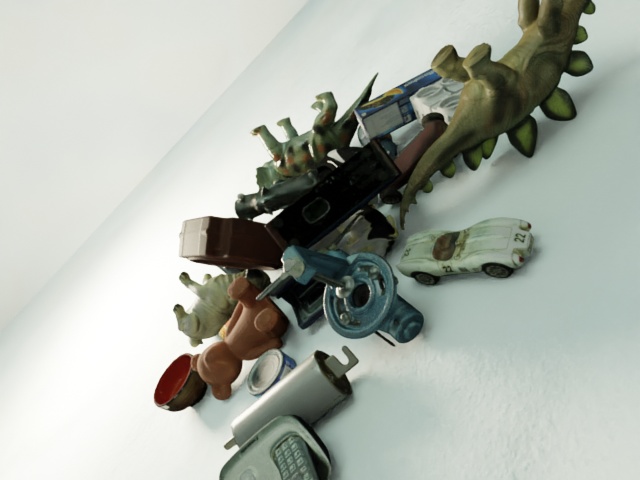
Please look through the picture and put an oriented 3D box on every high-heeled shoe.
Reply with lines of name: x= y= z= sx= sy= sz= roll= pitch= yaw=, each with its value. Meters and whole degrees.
high-heeled shoe: x=-0.001 y=-0.107 z=1.121 sx=0.145 sy=0.086 sz=0.249 roll=-46 pitch=5 yaw=-35

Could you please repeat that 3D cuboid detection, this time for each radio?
radio: x=0.023 y=-0.063 z=0.863 sx=0.229 sy=0.073 sz=0.131 roll=-39 pitch=-2 yaw=8

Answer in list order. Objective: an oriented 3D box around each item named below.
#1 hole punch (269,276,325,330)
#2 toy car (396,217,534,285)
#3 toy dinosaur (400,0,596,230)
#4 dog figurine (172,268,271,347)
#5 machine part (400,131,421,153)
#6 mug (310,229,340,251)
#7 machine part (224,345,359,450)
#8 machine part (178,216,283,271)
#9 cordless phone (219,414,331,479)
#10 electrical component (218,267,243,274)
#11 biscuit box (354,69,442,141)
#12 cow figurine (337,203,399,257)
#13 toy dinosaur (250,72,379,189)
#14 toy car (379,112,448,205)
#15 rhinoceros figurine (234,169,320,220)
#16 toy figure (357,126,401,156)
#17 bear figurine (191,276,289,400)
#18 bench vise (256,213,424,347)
hole punch: x=-0.013 y=0.083 z=0.930 sx=0.142 sy=0.092 sz=0.116 roll=-45 pitch=-5 yaw=8
toy car: x=0.194 y=0.015 z=0.736 sx=0.202 sy=0.056 sz=0.073 roll=-13 pitch=43 yaw=48
toy dinosaur: x=0.260 y=-0.208 z=0.775 sx=0.471 sy=0.198 sz=0.105 roll=-41 pitch=30 yaw=13
dog figurine: x=-0.191 y=0.140 z=1.100 sx=0.191 sy=0.121 sz=0.172 roll=2 pitch=96 yaw=30
machine part: x=0.201 y=-0.168 z=0.984 sx=0.084 sy=0.039 sz=0.139 roll=-42 pitch=25 yaw=-6
mug: x=-0.002 y=-0.003 z=1.007 sx=0.107 sy=0.109 sz=0.081 roll=-33 pitch=68 yaw=22
machine part: x=-0.041 y=0.237 z=0.764 sx=0.243 sy=0.079 sz=0.079 roll=-41 pitch=28 yaw=11
machine part: x=-0.171 y=0.012 z=1.100 sx=0.201 sy=0.201 sz=0.087 roll=-4 pitch=76 yaw=52
cordless phone: x=-0.042 y=0.323 z=0.653 sx=0.146 sy=0.088 sz=0.184 roll=-43 pitch=32 yaw=8
electrical component: x=-0.212 y=0.062 z=1.262 sx=0.119 sy=0.047 sz=0.075 roll=-53 pitch=28 yaw=-13
biscuit box: x=0.173 y=-0.274 z=1.074 sx=0.203 sy=0.059 sz=0.063 roll=-27 pitch=34 yaw=3
cow figurine: x=0.081 y=-0.028 z=0.937 sx=0.098 sy=0.068 sz=0.167 roll=-39 pitch=29 yaw=17
toy dinosaur: x=-0.016 y=-0.209 z=1.216 sx=0.405 sy=0.192 sz=0.131 roll=-18 pitch=11 yaw=35
toy car: x=0.161 y=-0.134 z=0.929 sx=0.202 sy=0.053 sz=0.089 roll=132 pitch=144 yaw=-55
rhinoceros figurine: x=-0.080 y=-0.083 z=1.079 sx=0.190 sy=0.073 sz=0.112 roll=-15 pitch=12 yaw=17
toy figure: x=0.119 y=-0.206 z=1.132 sx=0.155 sy=0.058 sz=0.064 roll=-116 pitch=32 yaw=-59
bear figurine: x=-0.153 y=0.178 z=0.944 sx=0.196 sy=0.131 sz=0.120 roll=-41 pitch=62 yaw=-3
bench vise: x=0.029 y=0.051 z=0.745 sx=0.129 sy=0.240 sz=0.224 roll=-50 pitch=47 yaw=16
